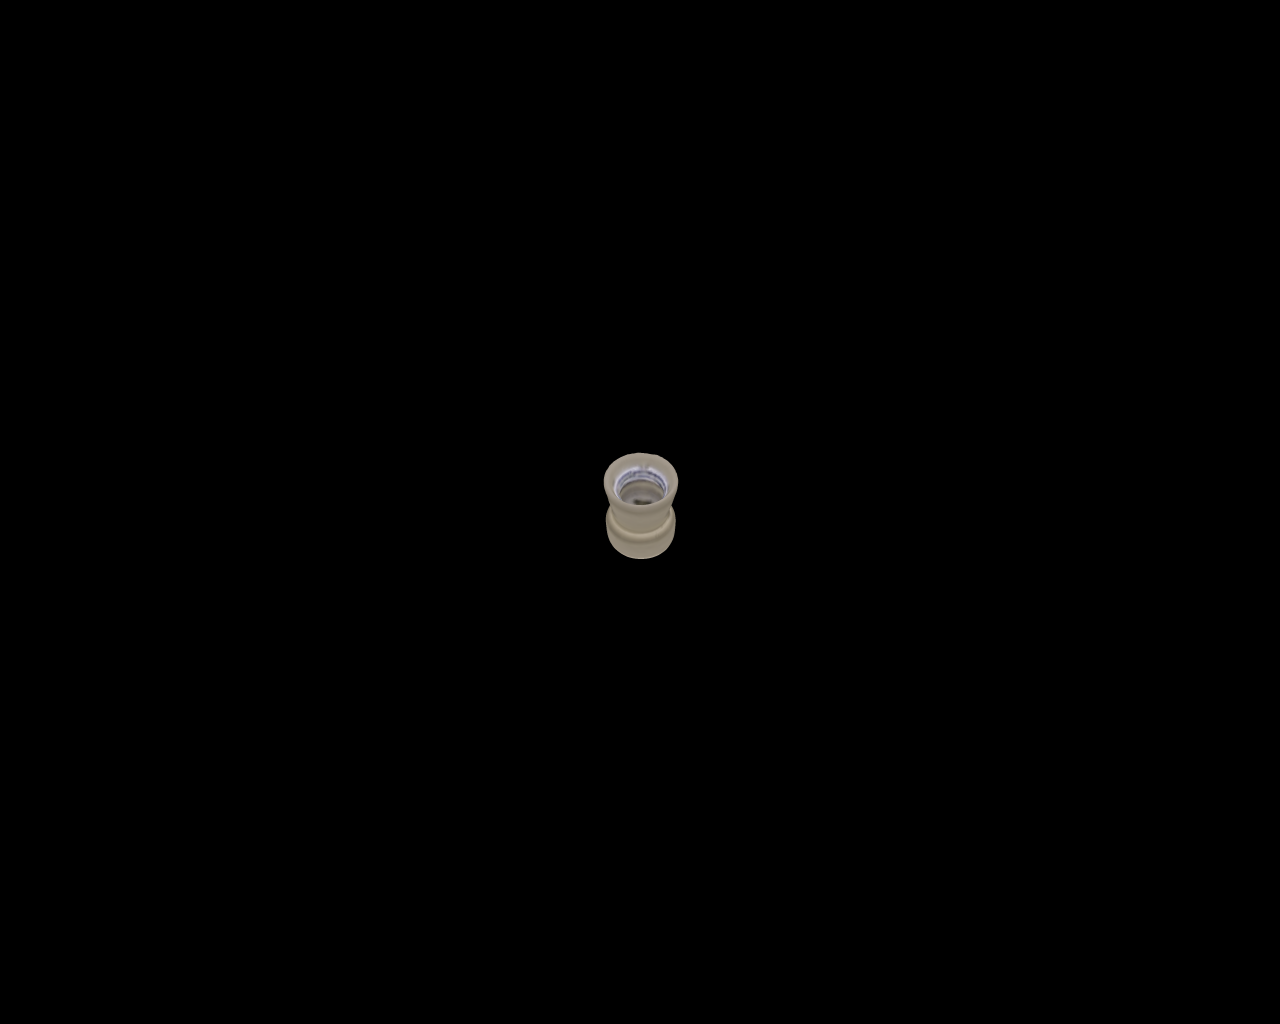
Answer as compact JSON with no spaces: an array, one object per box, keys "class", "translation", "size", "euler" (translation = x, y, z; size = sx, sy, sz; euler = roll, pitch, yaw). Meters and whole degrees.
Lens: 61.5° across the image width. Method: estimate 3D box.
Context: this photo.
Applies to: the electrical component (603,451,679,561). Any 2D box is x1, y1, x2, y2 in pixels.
[{"class":"electrical component","translation":[0.001,-0.003,0.650],"size":[0.045,0.045,0.055],"euler":[0,-39,0]}]
